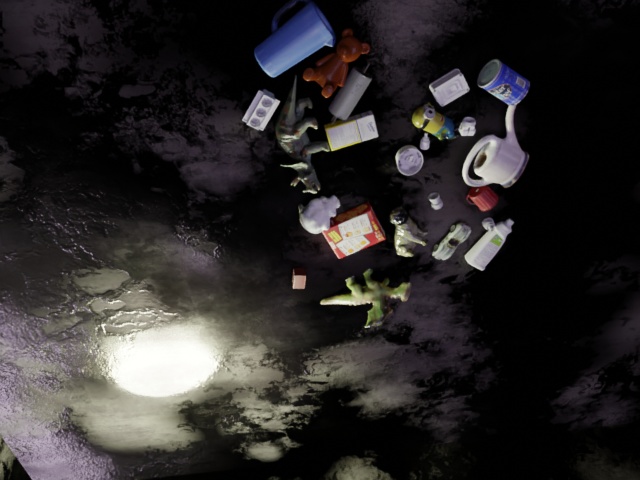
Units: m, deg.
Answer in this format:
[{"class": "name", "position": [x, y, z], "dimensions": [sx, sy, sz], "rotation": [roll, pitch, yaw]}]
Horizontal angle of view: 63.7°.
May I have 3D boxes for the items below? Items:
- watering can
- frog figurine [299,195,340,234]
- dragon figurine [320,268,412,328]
[{"class": "watering can", "position": [0.678, -0.329, 1.900], "dimensions": [0.223, 0.106, 0.341], "rotation": [20, 119, -21]}, {"class": "frog figurine", "position": [0.006, -0.100, 1.979], "dimensions": [0.158, 0.125, 0.136], "rotation": [-17, 108, 20]}, {"class": "dragon figurine", "position": [0.202, 0.265, 2.193], "dimensions": [0.408, 0.248, 0.120], "rotation": [-28, 129, 11]}]
